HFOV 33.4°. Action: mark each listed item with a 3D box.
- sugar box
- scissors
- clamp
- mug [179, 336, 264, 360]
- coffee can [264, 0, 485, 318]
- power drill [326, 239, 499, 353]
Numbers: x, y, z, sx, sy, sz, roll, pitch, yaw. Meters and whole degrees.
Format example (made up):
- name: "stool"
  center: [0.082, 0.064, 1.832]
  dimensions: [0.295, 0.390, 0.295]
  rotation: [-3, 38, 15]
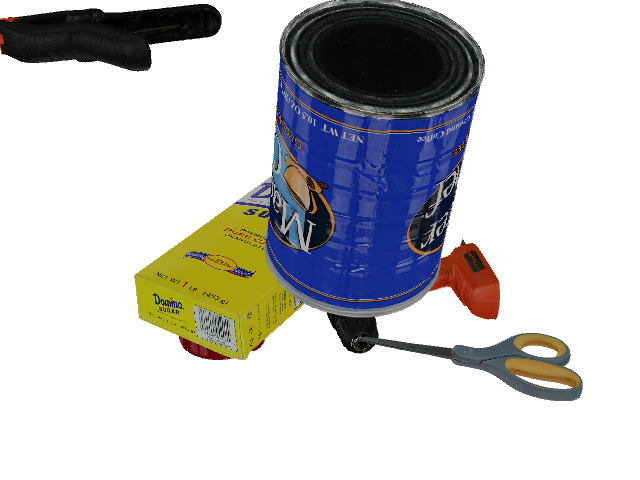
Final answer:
- name: "sugar box"
  center: [-0.042, 0.012, 0.779]
  dimensions: [0.093, 0.048, 0.176]
  rotation: [20, 41, 27]
- name: "scissors"
  center: [0.143, 0.098, 0.979]
  dimensions: [0.202, 0.016, 0.096]
  rotation: [17, 31, 17]
- name: "clamp"
  center: [-0.162, -0.155, 0.797]
  dimensions: [0.172, 0.039, 0.120]
  rotation: [11, 22, 29]
- name: "mug"
  center: [-0.090, 0.066, 1.029]
  dimensions: [0.093, 0.081, 0.117]
  rotation: [-22, 35, -37]
- name: "coffee can"
  center: [0.025, -0.043, 0.572]
  dimensions: [0.102, 0.140, 0.103]
  rotation: [3, 44, -4]
- name: "power drill"
  center: [0.096, 0.058, 1.165]
  dimensions: [0.187, 0.057, 0.184]
  rotation: [-4, 28, -7]
